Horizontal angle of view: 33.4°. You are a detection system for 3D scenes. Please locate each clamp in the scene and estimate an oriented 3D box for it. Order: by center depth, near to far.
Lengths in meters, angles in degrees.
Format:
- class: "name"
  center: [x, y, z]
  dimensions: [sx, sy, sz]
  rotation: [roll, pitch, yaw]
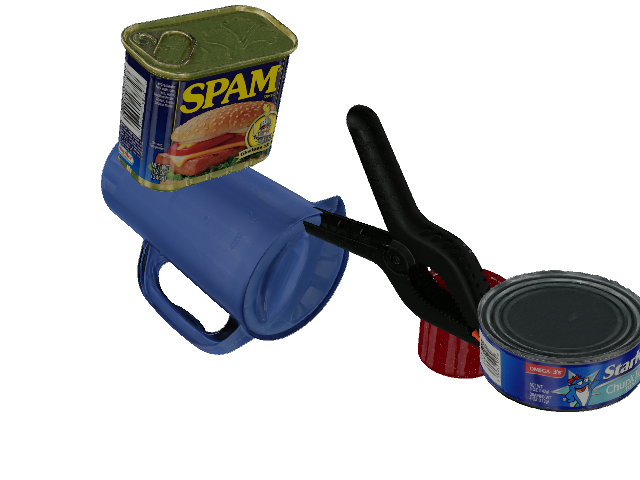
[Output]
- class: "clamp"
  center: [0.070, -0.001, 0.852]
  dimensions: [0.036, 0.210, 0.165]
  rotation: [-36, -21, -32]

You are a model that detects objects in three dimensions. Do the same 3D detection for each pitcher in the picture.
- class: "pitcher"
  center: [-0.106, -0.011, 1.018]
  dimensions: [0.243, 0.145, 0.148]
  rotation: [33, 35, 33]

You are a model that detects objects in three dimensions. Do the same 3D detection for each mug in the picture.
- class: "mug"
  center: [0.136, 0.076, 1.055]
  dimensions: [0.093, 0.081, 0.117]
  rotation: [-3, 27, -11]

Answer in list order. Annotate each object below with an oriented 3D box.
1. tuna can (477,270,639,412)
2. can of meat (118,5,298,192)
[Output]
- class: "tuna can"
  center: [0.124, 0.051, 0.550]
  dimensions: [0.086, 0.034, 0.086]
  rotation: [-4, 28, 2]
- class: "can of meat"
  center: [-0.069, -0.084, 0.633]
  dimensions: [0.101, 0.084, 0.057]
  rotation: [-20, 49, -36]
